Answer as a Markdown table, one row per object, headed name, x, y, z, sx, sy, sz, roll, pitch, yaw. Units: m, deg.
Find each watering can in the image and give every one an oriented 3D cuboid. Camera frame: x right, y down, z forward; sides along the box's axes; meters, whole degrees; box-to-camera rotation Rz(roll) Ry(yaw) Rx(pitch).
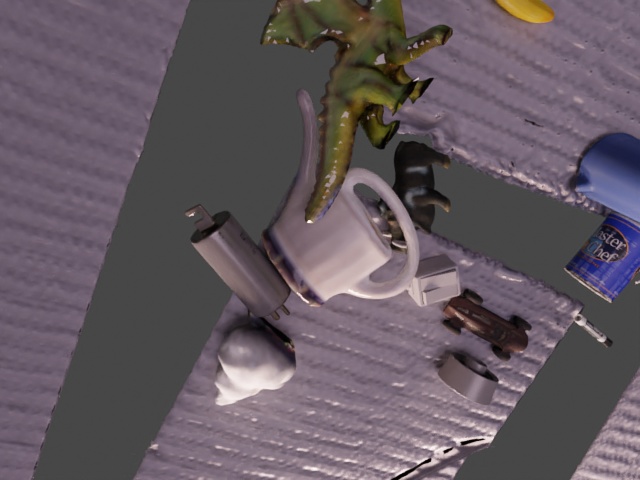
| name | x | y | z | sx | sy | sz | roll | pitch | yaw |
| --- | --- | --- | --- | --- | --- | --- | --- | --- | --- |
| watering can | 0.002 | -0.041 | 0.808 | 0.223 | 0.105 | 0.347 | -35 | 94 | 9 |

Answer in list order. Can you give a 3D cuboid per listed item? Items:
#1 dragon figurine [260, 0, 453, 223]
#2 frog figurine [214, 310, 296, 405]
| name | x | y | z | sx | sy | sz | roll | pitch | yaw |
| --- | --- | --- | --- | --- | --- | --- | --- | --- | --- |
| dragon figurine | 0.026 | -0.250 | 0.734 | 0.243 | 0.122 | 0.410 | 38 | 89 | 6 |
| frog figurine | -0.121 | 0.215 | 0.858 | 0.160 | 0.124 | 0.135 | -50 | 133 | -5 |
